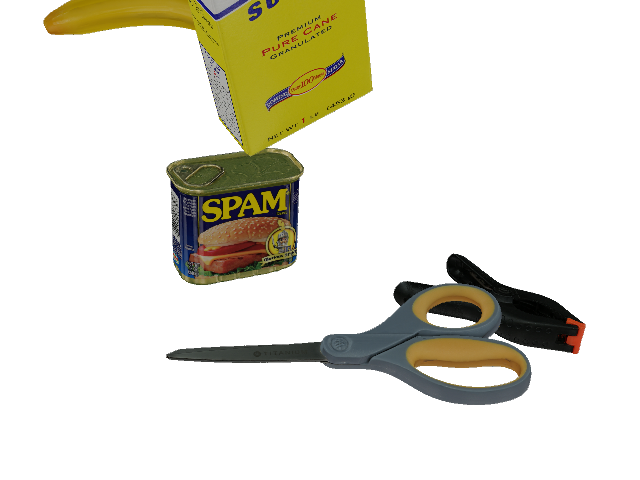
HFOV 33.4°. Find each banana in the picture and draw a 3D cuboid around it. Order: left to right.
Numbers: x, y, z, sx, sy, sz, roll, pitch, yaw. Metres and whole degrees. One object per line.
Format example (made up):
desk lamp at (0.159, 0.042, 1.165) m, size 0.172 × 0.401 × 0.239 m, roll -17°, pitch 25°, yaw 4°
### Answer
banana at (-0.143, -0.197, 0.930) m, size 0.198 × 0.037 × 0.069 m, roll 10°, pitch 47°, yaw 15°

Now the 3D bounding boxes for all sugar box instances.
sugar box at (-0.023, -0.133, 0.587) m, size 0.093 × 0.048 × 0.176 m, roll -31°, pitch -30°, yaw -13°

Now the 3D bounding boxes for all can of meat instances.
can of meat at (-0.066, -0.018, 0.828) m, size 0.102 × 0.084 × 0.057 m, roll -10°, pitch 31°, yaw -21°

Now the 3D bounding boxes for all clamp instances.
clamp at (0.165, 0.057, 0.995) m, size 0.172 × 0.039 × 0.120 m, roll 20°, pitch 31°, yaw 19°

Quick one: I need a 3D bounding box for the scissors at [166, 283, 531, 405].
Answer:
scissors at (0.021, 0.051, 0.617) m, size 0.202 × 0.016 × 0.096 m, roll 9°, pitch 40°, yaw 8°
